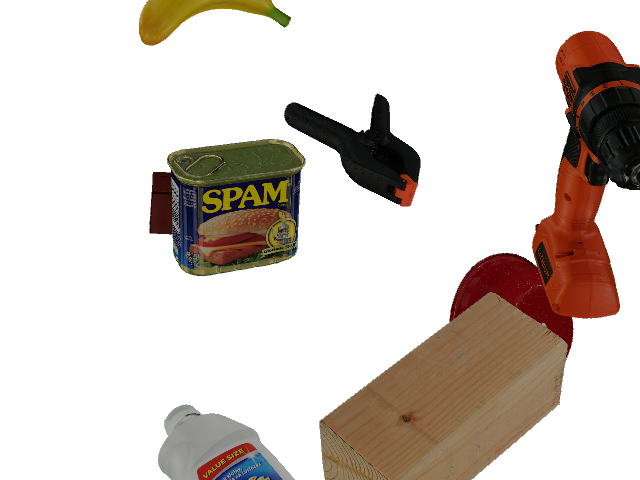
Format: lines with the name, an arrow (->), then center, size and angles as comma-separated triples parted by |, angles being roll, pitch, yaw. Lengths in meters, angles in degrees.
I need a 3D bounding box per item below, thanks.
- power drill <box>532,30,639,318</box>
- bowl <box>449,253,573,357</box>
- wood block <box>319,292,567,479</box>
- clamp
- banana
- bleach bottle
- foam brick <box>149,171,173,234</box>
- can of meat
power drill -> 0.202, -0.037, 0.780 | 0.057, 0.188, 0.184 | 2, 35, 0
bowl -> 0.213, 0.093, 1.115 | 0.161, 0.162, 0.055 | 0, -2, -34
wood block -> 0.106, 0.146, 0.910 | 0.205, 0.090, 0.091 | -33, 50, -26
clamp -> 0.038, -0.095, 1.069 | 0.120, 0.039, 0.171 | -8, 40, -17
banana -> -0.107, -0.224, 1.003 | 0.197, 0.070, 0.037 | -22, -28, -47
bleach bottle -> -0.058, 0.201, 0.756 | 0.102, 0.068, 0.251 | -18, 34, -24
foam brick -> -0.146, -0.040, 1.163 | 0.078, 0.051, 0.053 | 2, 28, -8
can of meat -> -0.065, -0.025, 0.824 | 0.102, 0.084, 0.057 | -9, 31, -21
